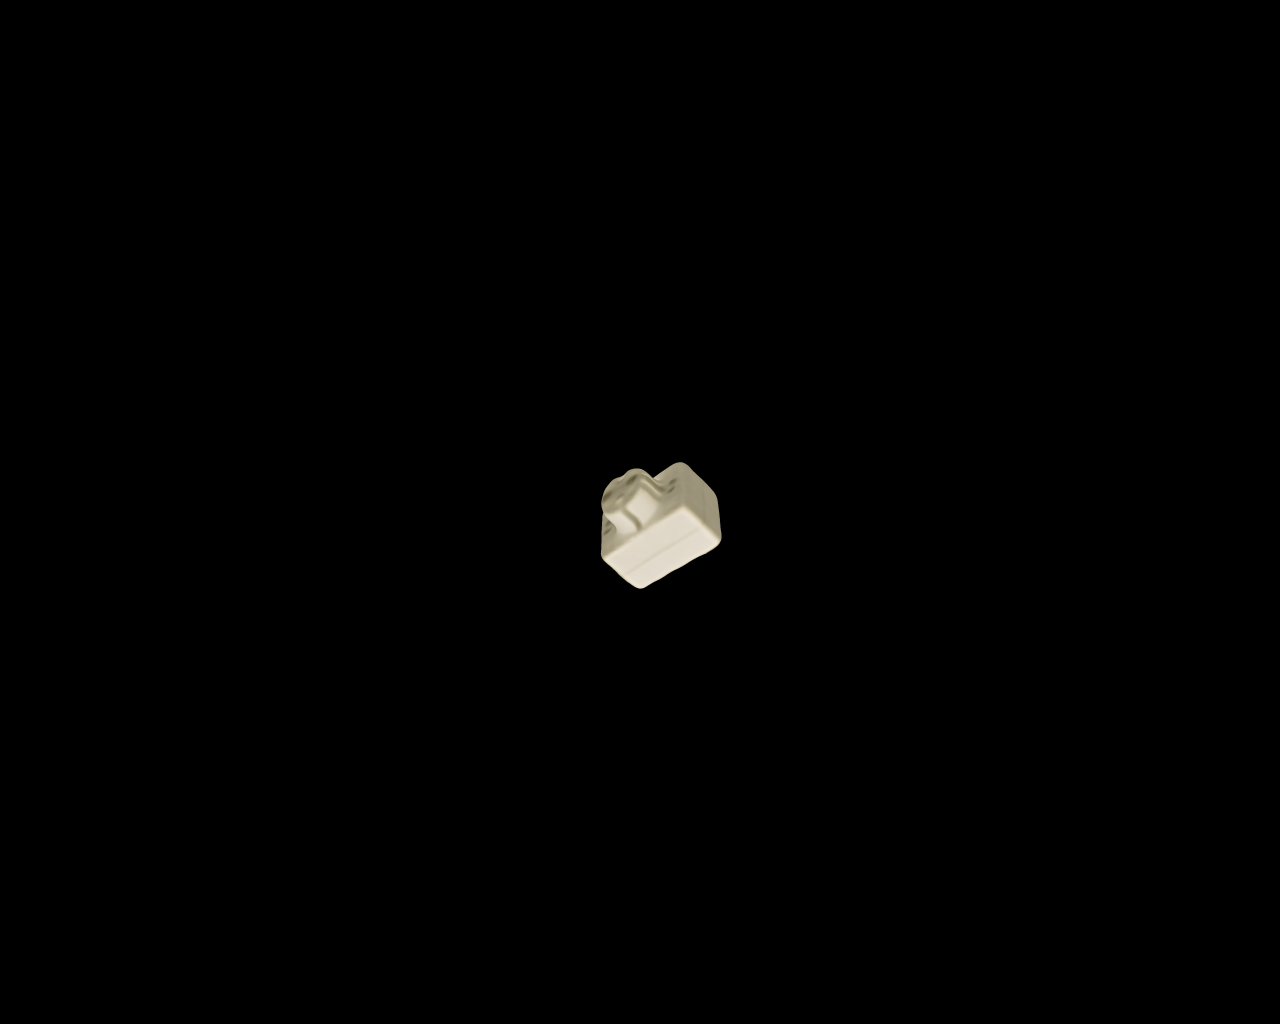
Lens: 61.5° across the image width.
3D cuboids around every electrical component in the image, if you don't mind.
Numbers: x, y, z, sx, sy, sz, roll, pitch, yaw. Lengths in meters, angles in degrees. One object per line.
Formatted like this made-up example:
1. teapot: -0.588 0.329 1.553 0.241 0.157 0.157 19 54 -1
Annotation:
1. electrical component: 0.001 -0.003 0.650 0.065 0.047 0.076 -33 -58 24
